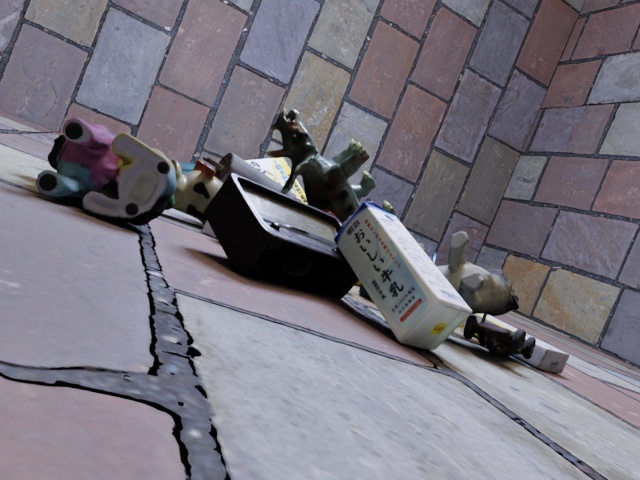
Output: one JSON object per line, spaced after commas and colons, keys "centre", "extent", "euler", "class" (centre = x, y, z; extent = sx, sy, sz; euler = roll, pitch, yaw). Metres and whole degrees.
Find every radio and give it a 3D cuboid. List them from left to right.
{"centre": [-0.039, 0.002, 0.758], "extent": [0.229, 0.073, 0.131], "euler": [19, 28, -44], "class": "radio"}

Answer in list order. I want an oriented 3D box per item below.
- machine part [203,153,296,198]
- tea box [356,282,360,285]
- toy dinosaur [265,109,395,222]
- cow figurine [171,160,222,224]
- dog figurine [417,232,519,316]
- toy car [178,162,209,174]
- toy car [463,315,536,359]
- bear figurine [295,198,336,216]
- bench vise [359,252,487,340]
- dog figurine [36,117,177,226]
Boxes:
{"centre": [-0.134, -0.104, 1.106], "extent": [0.243, 0.079, 0.079], "euler": [33, -3, -30], "class": "machine part"}
{"centre": [0.091, 0.044, 1.170], "extent": [0.068, 0.098, 0.169], "euler": [22, 4, 18], "class": "tea box"}
{"centre": [0.034, -0.089, 1.130], "extent": [0.404, 0.192, 0.131], "euler": [58, 3, -38], "class": "toy dinosaur"}
{"centre": [-0.233, -0.079, 0.983], "extent": [0.194, 0.127, 0.086], "euler": [38, -6, -35], "class": "cow figurine"}
{"centre": [0.216, 0.090, 0.870], "extent": [0.172, 0.121, 0.190], "euler": [-15, -34, 29], "class": "dog figurine"}
{"centre": [-0.301, -0.116, 1.198], "extent": [0.161, 0.109, 0.103], "euler": [10, 25, -37], "class": "toy car"}
{"centre": [0.290, 0.162, 0.864], "extent": [0.089, 0.053, 0.202], "euler": [17, -4, 29], "class": "toy car"}
{"centre": [-0.003, 0.001, 0.970], "extent": [0.120, 0.132, 0.196], "euler": [18, -2, -26], "class": "bear figurine"}
{"centre": [0.200, 0.088, 0.976], "extent": [0.241, 0.128, 0.223], "euler": [18, 5, 7], "class": "bench vise"}
{"centre": [-0.290, -0.093, 0.748], "extent": [0.191, 0.108, 0.219], "euler": [21, 0, -13], "class": "dog figurine"}
